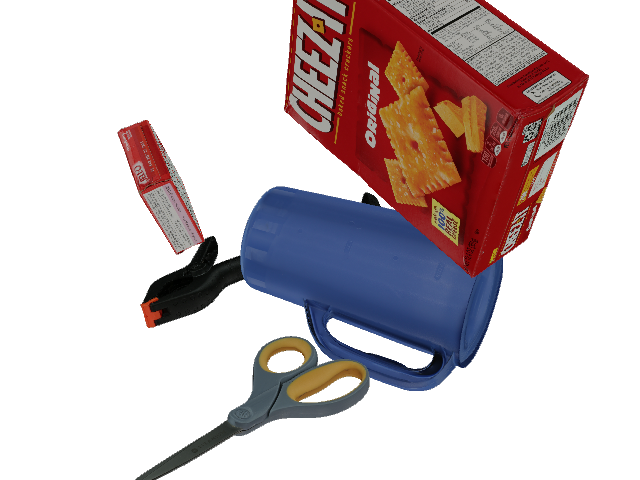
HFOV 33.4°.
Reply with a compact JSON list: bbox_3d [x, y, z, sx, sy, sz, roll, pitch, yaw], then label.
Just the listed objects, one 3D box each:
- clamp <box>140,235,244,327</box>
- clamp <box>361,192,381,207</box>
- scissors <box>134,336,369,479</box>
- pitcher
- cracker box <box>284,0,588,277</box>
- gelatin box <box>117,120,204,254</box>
[{"bbox_3d":[-0.119,0.041,1.152,0.120,0.039,0.171,-5,26,35],"label":"clamp"},{"bbox_3d":[0.065,0.026,1.235,0.164,0.036,0.210,-20,50,-38],"label":"clamp"},{"bbox_3d":[-0.059,0.116,0.765,0.201,0.016,0.096,-15,35,-28],"label":"scissors"},{"bbox_3d":[0.045,0.035,1.030,0.243,0.145,0.149,16,21,20],"label":"pitcher"},{"bbox_3d":[0.068,-0.101,0.755,0.072,0.164,0.214,-33,61,-28],"label":"cracker box"},{"bbox_3d":[-0.130,-0.043,0.870,0.030,0.073,0.089,-25,-37,-1],"label":"gelatin box"}]
